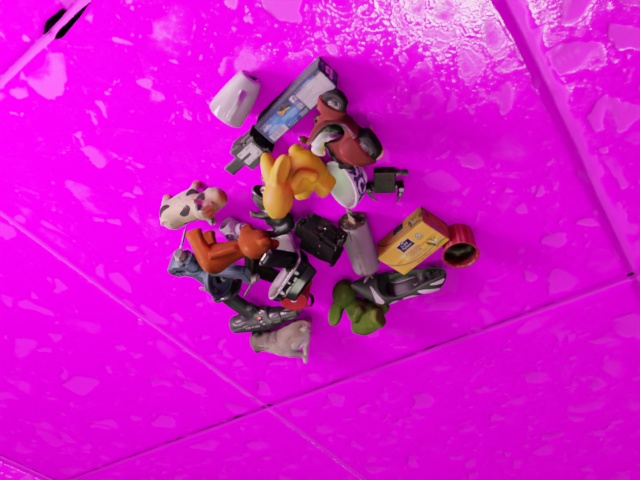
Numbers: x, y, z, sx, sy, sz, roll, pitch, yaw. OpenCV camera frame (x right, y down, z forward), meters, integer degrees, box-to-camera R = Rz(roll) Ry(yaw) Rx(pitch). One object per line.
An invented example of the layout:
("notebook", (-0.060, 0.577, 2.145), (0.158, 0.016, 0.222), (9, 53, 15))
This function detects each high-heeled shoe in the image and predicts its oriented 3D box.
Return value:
("high-heeled shoe", (0.219, 0.113, 1.466), (0.249, 0.086, 0.145), (3, 150, -20))

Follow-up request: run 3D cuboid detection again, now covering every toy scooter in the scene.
("toy scooter", (0.035, -0.212, 1.125), (0.135, 0.075, 0.183), (-33, 111, 23))

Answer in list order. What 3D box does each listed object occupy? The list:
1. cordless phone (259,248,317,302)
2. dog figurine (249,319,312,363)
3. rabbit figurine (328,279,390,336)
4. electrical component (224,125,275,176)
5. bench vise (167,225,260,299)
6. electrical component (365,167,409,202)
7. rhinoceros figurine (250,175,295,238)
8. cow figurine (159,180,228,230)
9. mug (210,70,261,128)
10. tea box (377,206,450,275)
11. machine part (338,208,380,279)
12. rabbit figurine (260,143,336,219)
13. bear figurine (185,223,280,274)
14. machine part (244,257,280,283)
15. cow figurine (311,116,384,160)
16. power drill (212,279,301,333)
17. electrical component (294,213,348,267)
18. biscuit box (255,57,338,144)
("cordless phone", (-0.107, 0.087, 1.365), (0.146, 0.089, 0.184), (-54, 152, 12))
("dog figurine", (-0.124, 0.295, 1.644), (0.191, 0.121, 0.172), (8, 131, -1))
("rabbit figurine", (0.096, 0.186, 1.556), (0.159, 0.121, 0.170), (-33, 104, 37))
("electrical component", (-0.170, -0.201, 1.248), (0.074, 0.048, 0.119), (35, 126, -24))
("bench vise", (-0.280, 0.082, 1.451), (0.241, 0.129, 0.223), (4, 143, 24))
("electrical component", (0.158, -0.132, 1.287), (0.102, 0.045, 0.078), (3, 133, 1))
("rhinoceros figurine", (-0.115, -0.086, 1.331), (0.112, 0.073, 0.190), (-6, 132, 12))
("cow figurine", (-0.312, -0.080, 1.317), (0.195, 0.127, 0.085), (-19, 131, 23))
("mug", (-0.174, -0.299, 1.128), (0.081, 0.110, 0.107), (33, 113, -15))
("tea box", (0.238, 0.004, 1.388), (0.098, 0.068, 0.169), (29, 129, -21))
("machine part", (0.103, 0.010, 1.399), (0.079, 0.079, 0.242), (-11, 130, 14))
("rabbit figurine", (-0.066, -0.127, 1.210), (0.122, 0.173, 0.162), (14, 145, 42))
("bear figurine", (-0.211, 0.004, 1.330), (0.196, 0.120, 0.132), (-26, 81, 12))
("machine part", (-0.152, 0.086, 1.497), (0.139, 0.039, 0.084), (23, 128, 10))
("cow figurine", (0.065, -0.231, 1.194), (0.167, 0.068, 0.098), (7, 126, -3))
("power drill", (-0.200, 0.193, 1.594), (0.232, 0.086, 0.207), (-22, 134, 25))
("electrical component", (-0.003, -0.004, 1.368), (0.134, 0.058, 0.114), (32, 152, 13))
("biscuit box", (-0.052, -0.294, 1.146), (0.203, 0.063, 0.059), (-35, 122, 31))
